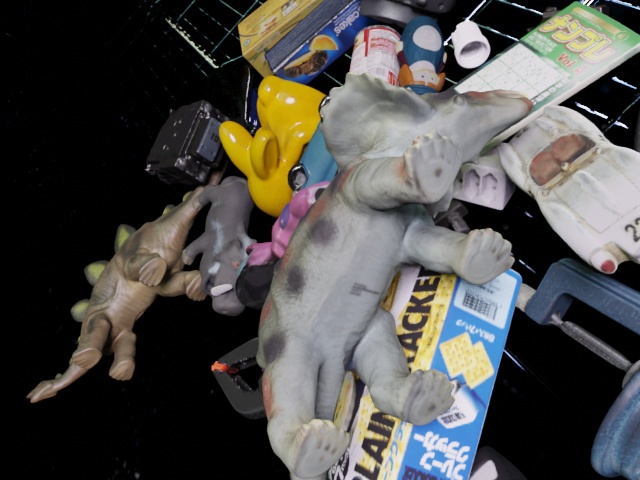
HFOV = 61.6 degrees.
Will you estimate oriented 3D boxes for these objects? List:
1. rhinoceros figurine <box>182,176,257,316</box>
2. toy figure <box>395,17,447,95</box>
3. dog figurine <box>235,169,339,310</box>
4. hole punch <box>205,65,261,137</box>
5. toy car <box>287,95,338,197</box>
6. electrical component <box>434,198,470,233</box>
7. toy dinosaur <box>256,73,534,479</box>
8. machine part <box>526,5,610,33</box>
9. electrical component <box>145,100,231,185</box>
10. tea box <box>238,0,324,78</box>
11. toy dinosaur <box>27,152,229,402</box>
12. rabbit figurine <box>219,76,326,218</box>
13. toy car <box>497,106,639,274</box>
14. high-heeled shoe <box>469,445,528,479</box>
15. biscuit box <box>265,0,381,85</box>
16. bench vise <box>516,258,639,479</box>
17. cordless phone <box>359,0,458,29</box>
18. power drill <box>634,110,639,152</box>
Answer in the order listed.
[{"bbox_3d":[-0.122,0.009,0.725,0.112,0.073,0.190,-15,63,31],"label":"rhinoceros figurine"},{"bbox_3d":[0.125,-0.212,0.671,0.064,0.057,0.154,-4,59,18],"label":"toy figure"},{"bbox_3d":[-0.001,-0.002,0.596,0.191,0.108,0.219,-43,6,-35],"label":"dog figurine"},{"bbox_3d":[-0.121,-0.208,0.859,0.142,0.092,0.115,12,93,39],"label":"hole punch"},{"bbox_3d":[0.040,-0.098,0.647,0.103,0.109,0.161,31,96,26],"label":"toy car"},{"bbox_3d":[0.125,-0.030,0.591,0.063,0.021,0.094,-35,48,17],"label":"electrical component"},{"bbox_3d":[0.019,0.034,0.406,0.404,0.131,0.192,-61,26,2],"label":"toy dinosaur"},{"bbox_3d":[0.253,-0.197,0.580,0.084,0.039,0.139,23,78,38],"label":"machine part"},{"bbox_3d":[-0.194,-0.144,0.804,0.134,0.058,0.115,2,70,45],"label":"electrical component"},{"bbox_3d":[-0.050,-0.359,0.892,0.170,0.068,0.098,-29,50,23],"label":"tea box"},{"bbox_3d":[-0.258,0.039,0.797,0.471,0.105,0.199,-50,40,-12],"label":"toy dinosaur"},{"bbox_3d":[-0.047,-0.115,0.707,0.122,0.162,0.173,19,95,31],"label":"rabbit figurine"},{"bbox_3d":[0.194,-0.046,0.403,0.073,0.056,0.202,-40,22,19],"label":"toy car"},{"bbox_3d":[0.062,0.266,0.427,0.249,0.086,0.145,-26,48,19],"label":"high-heeled shoe"},{"bbox_3d":[0.013,-0.318,0.825,0.203,0.059,0.063,-37,46,16],"label":"biscuit box"},{"bbox_3d":[0.235,0.074,0.356,0.241,0.129,0.223,40,116,49],"label":"bench vise"},{"bbox_3d":[0.109,-0.348,0.662,0.147,0.184,0.088,21,85,9],"label":"cordless phone"},{"bbox_3d":[0.314,-0.070,0.436,0.232,0.086,0.207,18,84,46],"label":"power drill"}]
